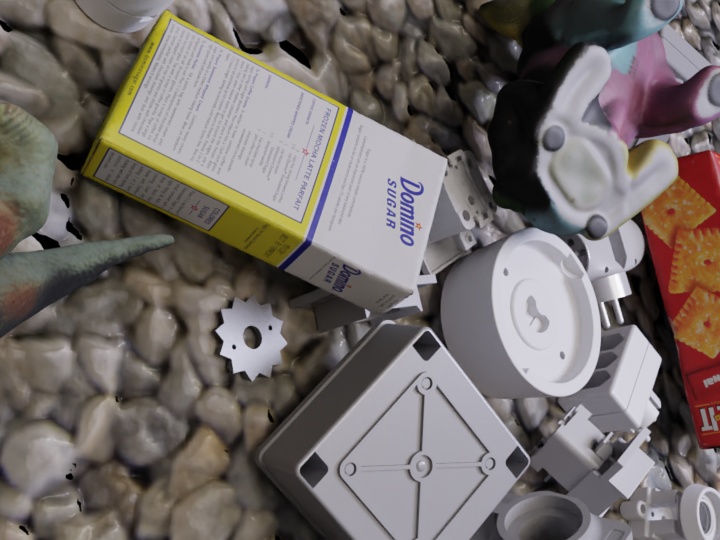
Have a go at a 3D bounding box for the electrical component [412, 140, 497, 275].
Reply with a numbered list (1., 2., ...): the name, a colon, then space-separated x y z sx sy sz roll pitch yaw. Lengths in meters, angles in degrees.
1. electrical component: 0.046 -0.042 0.667 0.042 0.064 0.081 -33 100 -46

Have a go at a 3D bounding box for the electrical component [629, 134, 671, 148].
1. electrical component: 0.203 -0.110 0.830 0.064 0.081 0.042 2 47 -16

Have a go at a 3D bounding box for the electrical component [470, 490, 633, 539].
1. electrical component: 0.083 0.194 0.600 0.150 0.089 0.061 -37 124 -43

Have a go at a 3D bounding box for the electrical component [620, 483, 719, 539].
1. electrical component: 0.231 0.180 0.778 0.066 0.055 0.048 31 58 -33

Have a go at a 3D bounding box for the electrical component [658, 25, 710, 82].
1. electrical component: 0.260 -0.153 0.914 0.083 0.047 0.075 29 59 -34

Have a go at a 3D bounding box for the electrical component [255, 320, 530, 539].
1. electrical component: 0.019 0.101 0.581 0.108 0.056 0.108 -46 110 -21

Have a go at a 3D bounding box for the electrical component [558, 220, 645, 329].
1. electrical component: 0.176 0.003 0.788 0.077 0.043 0.079 -12 85 -45

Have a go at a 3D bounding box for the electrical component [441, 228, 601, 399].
1. electrical component: 0.099 0.032 0.695 0.108 0.060 0.108 15 67 -40

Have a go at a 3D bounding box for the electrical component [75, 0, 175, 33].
1. electrical component: -0.117 -0.158 0.559 0.055 0.047 0.055 15 67 -40

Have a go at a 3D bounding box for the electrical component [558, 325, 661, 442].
1. electrical component: 0.190 0.091 0.772 0.076 0.047 0.065 48 50 -22

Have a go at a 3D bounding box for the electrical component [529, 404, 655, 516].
1. electrical component: 0.149 0.127 0.705 0.064 0.081 0.042 42 45 11

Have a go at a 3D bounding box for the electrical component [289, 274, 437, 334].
1. electrical component: 0.000 0.000 0.625 0.081 0.042 0.063 -4 79 -44
